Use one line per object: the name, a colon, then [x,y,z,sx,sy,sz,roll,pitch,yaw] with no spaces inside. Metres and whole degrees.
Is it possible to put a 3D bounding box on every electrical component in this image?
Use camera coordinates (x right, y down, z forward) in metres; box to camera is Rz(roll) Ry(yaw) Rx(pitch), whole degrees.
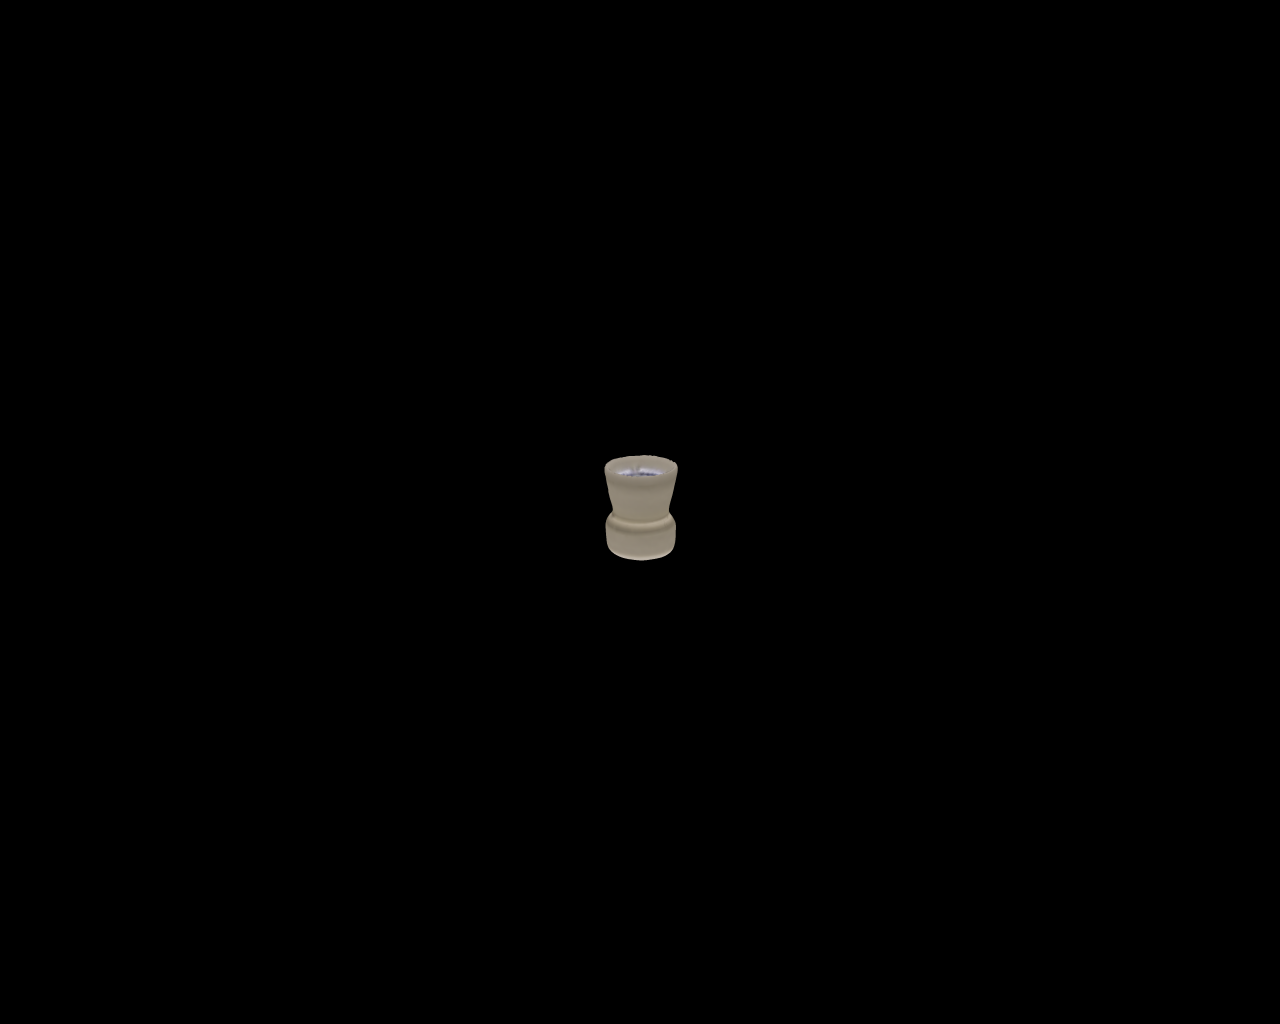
electrical component: [0.001,-0.003,0.650,0.045,0.055,0.045,0,21,0]
